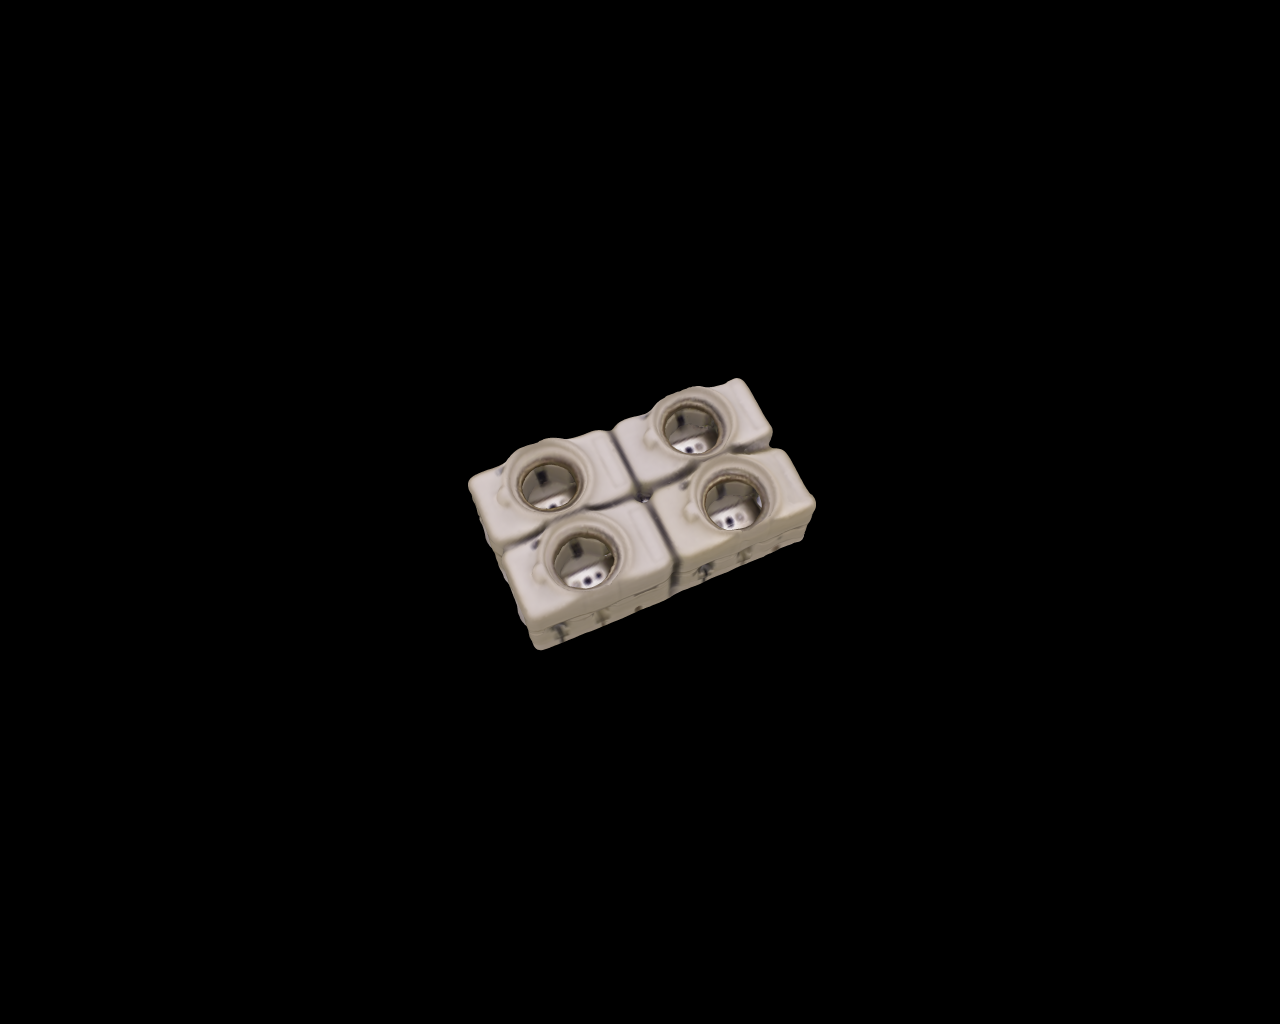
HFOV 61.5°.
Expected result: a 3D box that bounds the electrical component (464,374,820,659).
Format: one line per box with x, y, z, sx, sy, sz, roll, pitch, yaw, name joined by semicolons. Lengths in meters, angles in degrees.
0.001;-0.003;0.650;0.186;0.105;0.060;-22;-25;-10;electrical component
